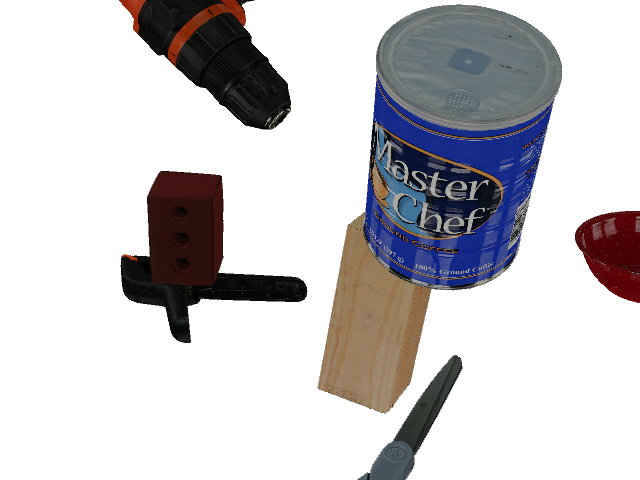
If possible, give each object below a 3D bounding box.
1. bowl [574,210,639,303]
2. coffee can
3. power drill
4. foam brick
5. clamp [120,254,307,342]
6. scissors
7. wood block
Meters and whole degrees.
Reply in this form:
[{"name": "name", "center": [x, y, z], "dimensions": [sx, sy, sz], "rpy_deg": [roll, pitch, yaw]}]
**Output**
[{"name": "bowl", "center": [0.356, 0.024, 1.156], "dimensions": [0.162, 0.055, 0.162], "rpy_deg": [-1, 26, 0]}, {"name": "coffee can", "center": [0.080, -0.053, 0.639], "dimensions": [0.103, 0.103, 0.140], "rpy_deg": [0, -42, -2]}, {"name": "power drill", "center": [-0.042, -0.178, 0.739], "dimensions": [0.187, 0.184, 0.057], "rpy_deg": [-37, -10, -34]}, {"name": "foam brick", "center": [-0.107, -0.010, 0.856], "dimensions": [0.053, 0.078, 0.051], "rpy_deg": [2, 24, 4]}, {"name": "clamp", "center": [-0.142, 0.051, 1.081], "dimensions": [0.210, 0.036, 0.164], "rpy_deg": [12, 21, 36]}, {"name": "scissors", "center": [0.053, 0.136, 0.596], "dimensions": [0.096, 0.016, 0.201], "rpy_deg": [25, 46, 37]}, {"name": "wood block", "center": [0.068, 0.077, 1.214], "dimensions": [0.090, 0.206, 0.090], "rpy_deg": [18, 24, 18]}]
